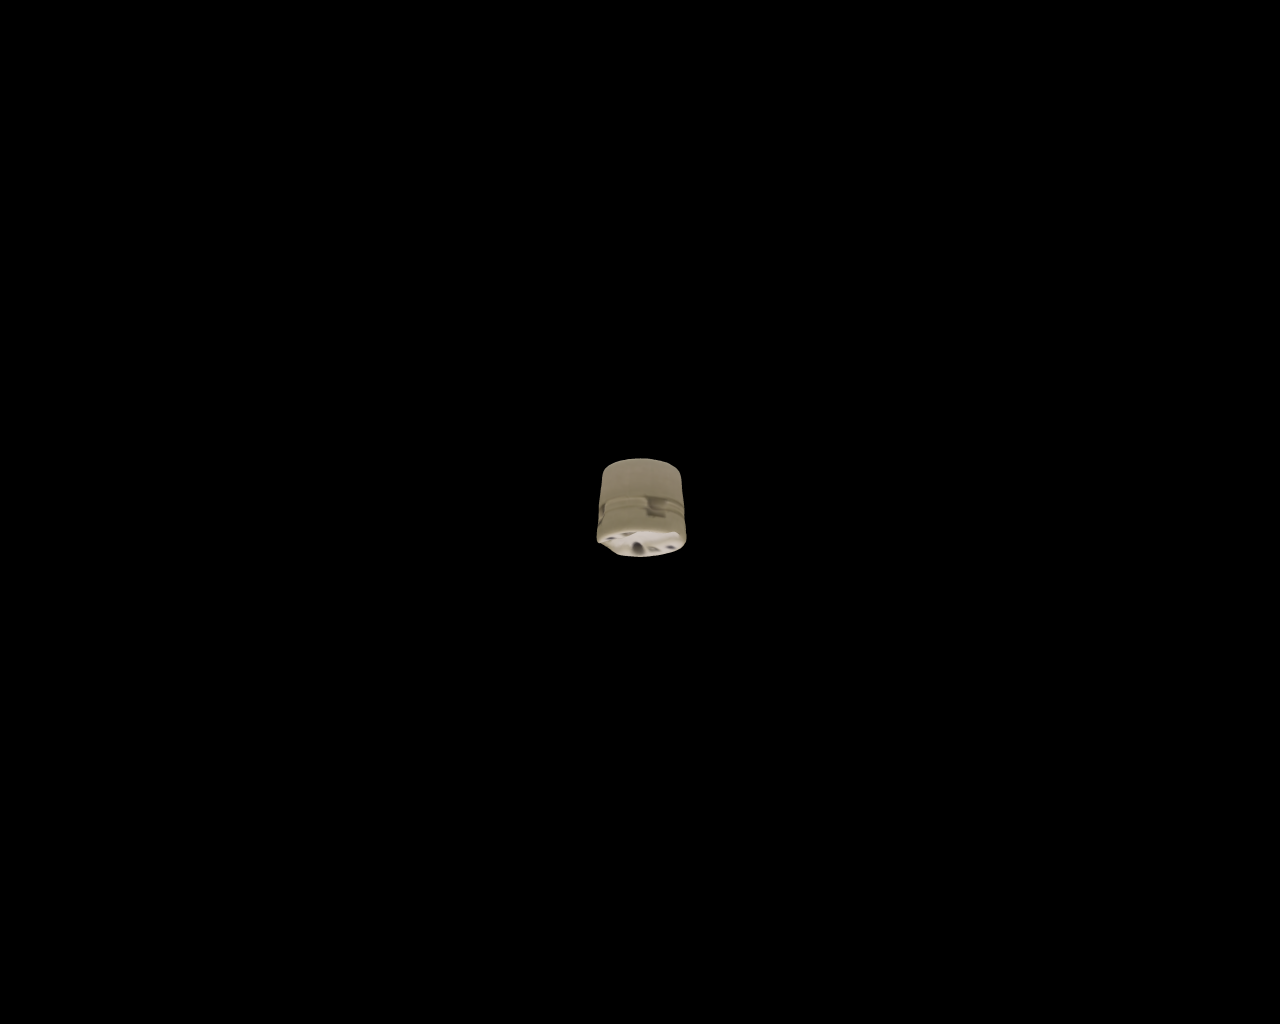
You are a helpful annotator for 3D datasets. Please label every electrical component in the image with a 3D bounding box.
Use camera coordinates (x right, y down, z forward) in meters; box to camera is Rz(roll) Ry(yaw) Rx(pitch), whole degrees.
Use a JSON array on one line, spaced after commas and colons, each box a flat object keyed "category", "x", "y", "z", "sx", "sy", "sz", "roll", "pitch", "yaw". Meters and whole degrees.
[{"category": "electrical component", "x": 0.001, "y": -0.003, "z": 0.650, "sx": 0.055, "sy": 0.047, "sz": 0.055, "roll": 0, "pitch": -21, "yaw": 0}]
